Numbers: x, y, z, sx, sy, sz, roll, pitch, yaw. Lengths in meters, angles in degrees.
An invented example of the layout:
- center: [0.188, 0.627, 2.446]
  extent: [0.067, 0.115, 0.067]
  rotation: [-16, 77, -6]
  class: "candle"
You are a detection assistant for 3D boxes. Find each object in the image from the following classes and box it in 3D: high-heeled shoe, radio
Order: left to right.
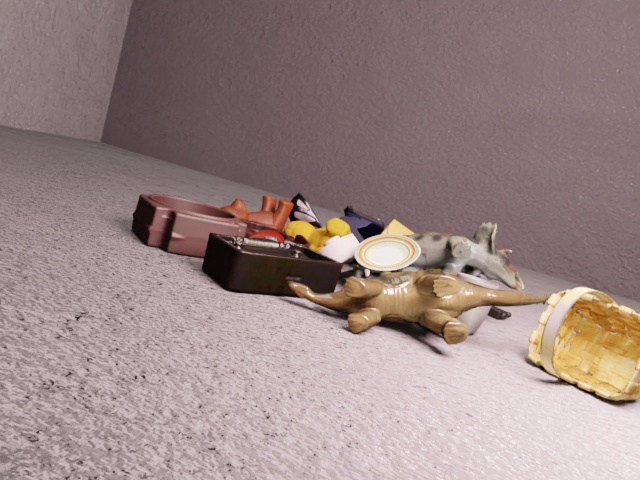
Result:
- center: [-0.086, 0.045, 0.959]
  extent: [0.229, 0.073, 0.131]
  rotation: [11, 9, -40]
  class: "radio"
- center: [0.020, -0.044, 1.583]
  extent: [0.249, 0.145, 0.086]
  rotation: [13, 8, -7]
  class: "high-heeled shoe"

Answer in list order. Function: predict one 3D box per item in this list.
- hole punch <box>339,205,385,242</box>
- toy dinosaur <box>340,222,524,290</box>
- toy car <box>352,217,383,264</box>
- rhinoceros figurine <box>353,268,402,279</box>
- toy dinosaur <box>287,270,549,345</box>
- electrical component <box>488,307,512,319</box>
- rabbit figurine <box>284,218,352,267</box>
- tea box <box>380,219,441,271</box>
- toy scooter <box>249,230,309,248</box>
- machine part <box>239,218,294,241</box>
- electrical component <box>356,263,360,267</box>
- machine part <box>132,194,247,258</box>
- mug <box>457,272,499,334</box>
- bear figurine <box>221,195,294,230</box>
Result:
- center: [0.095, -0.008, 1.391]
  extent: [0.116, 0.092, 0.142]
  rotation: [25, -24, 16]
  class: "hole punch"
- center: [0.234, 0.035, 1.184]
  extent: [0.405, 0.131, 0.192]
  rotation: [2, 15, 24]
  class: "toy dinosaur"
- center: [0.120, 0.011, 1.518]
  extent: [0.109, 0.162, 0.102]
  rotation: [12, -38, 14]
  class: "toy car"
- center: [0.154, 0.107, 1.062]
  extent: [0.190, 0.073, 0.112]
  rotation: [18, 17, 4]
  class: "rhinoceros figurine"
- center: [0.180, 0.096, 0.905]
  extent: [0.472, 0.105, 0.198]
  rotation: [6, 6, -2]
  class: "toy dinosaur"
- center: [0.417, 0.172, 1.291]
  extent: [0.094, 0.021, 0.063]
  rotation: [10, 10, -44]
  class: "electrical component"
- center: [-0.003, -0.004, 1.336]
  extent: [0.173, 0.121, 0.162]
  rotation: [18, 3, 19]
  class: "rabbit figurine"
- center: [0.213, 0.042, 1.296]
  extent: [0.170, 0.098, 0.068]
  rotation: [35, -29, 11]
  class: "tea box"
- center: [-0.074, 0.020, 1.132]
  extent: [0.184, 0.075, 0.135]
  rotation: [16, 18, -14]
  class: "toy scooter"
- center: [-0.147, -0.001, 1.254]
  extent: [0.179, 0.056, 0.179]
  rotation: [16, 8, -2]
  class: "machine part"
- center: [0.132, 0.075, 1.341]
  extent: [0.078, 0.045, 0.102]
  rotation: [45, 12, 1]
  class: "electrical component"
- center: [-0.266, -0.030, 1.098]
  extent: [0.201, 0.087, 0.201]
  rotation: [9, 10, -33]
  class: "machine part"
- center: [0.294, 0.125, 1.048]
  extent: [0.081, 0.107, 0.109]
  rotation: [21, 5, 29]
  class: "mug"
- center: [-0.188, -0.071, 1.428]
  extent: [0.195, 0.132, 0.120]
  rotation: [18, 0, -39]
  class: "bear figurine"
